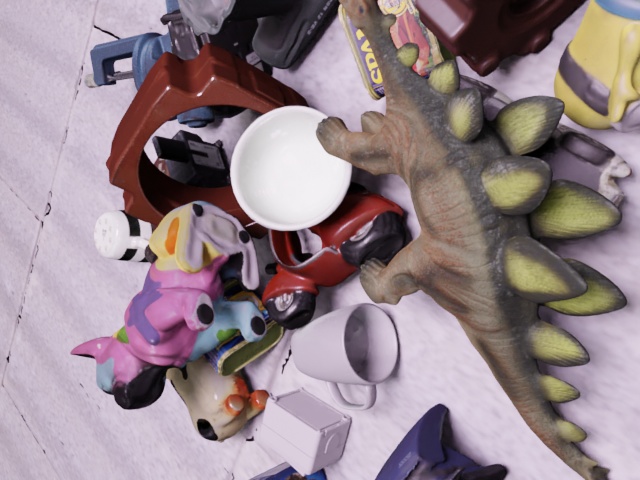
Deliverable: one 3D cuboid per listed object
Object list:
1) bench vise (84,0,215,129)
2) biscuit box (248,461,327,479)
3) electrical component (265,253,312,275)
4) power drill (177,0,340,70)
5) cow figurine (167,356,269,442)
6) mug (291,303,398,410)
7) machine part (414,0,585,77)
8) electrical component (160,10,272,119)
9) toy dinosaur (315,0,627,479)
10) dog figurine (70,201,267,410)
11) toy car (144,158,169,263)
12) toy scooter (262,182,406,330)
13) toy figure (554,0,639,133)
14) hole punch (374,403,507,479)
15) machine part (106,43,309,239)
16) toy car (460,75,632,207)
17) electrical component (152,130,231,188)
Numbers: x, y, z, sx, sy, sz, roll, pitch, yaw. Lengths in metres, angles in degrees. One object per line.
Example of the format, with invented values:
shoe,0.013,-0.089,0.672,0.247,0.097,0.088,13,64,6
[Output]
bench vise,-0.230,-0.261,0.742,0.241,0.129,0.223,-3,106,21
biscuit box,-0.071,0.289,0.565,0.059,0.202,0.063,-30,72,32
electrical component,-0.029,0.048,0.651,0.094,0.021,0.063,-9,84,37
power drill,-0.037,-0.281,0.548,0.086,0.207,0.232,45,129,9
cow figurine,-0.166,0.179,0.722,0.127,0.085,0.195,-49,62,20
mug,0.022,0.126,0.580,0.107,0.081,0.109,-15,88,48
machine part,0.161,-0.211,0.416,0.179,0.179,0.056,-44,66,29
electrical component,-0.119,-0.219,0.652,0.058,0.115,0.134,8,124,33
toy dinosaur,0.127,0.010,0.437,0.199,0.105,0.470,-10,109,54
dog figurine,-0.176,0.077,0.589,0.219,0.108,0.191,-25,64,29
toy car,-0.216,-0.057,0.758,0.089,0.053,0.202,-41,48,34
toy scooter,-0.001,-0.002,0.587,0.184,0.075,0.135,-39,51,12
toy figure,0.228,-0.162,0.381,0.089,0.082,0.179,-116,15,-45
hole punch,0.091,0.224,0.500,0.092,0.115,0.142,49,117,37
machine part,-0.115,-0.098,0.604,0.201,0.201,0.087,-48,40,27
toy car,0.169,-0.083,0.476,0.202,0.056,0.073,40,119,28
electrical component,-0.175,-0.101,0.708,0.048,0.119,0.075,-35,71,32
